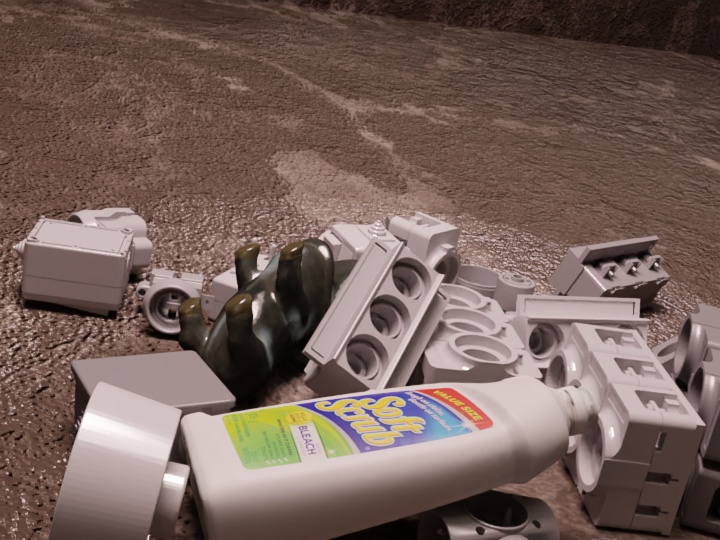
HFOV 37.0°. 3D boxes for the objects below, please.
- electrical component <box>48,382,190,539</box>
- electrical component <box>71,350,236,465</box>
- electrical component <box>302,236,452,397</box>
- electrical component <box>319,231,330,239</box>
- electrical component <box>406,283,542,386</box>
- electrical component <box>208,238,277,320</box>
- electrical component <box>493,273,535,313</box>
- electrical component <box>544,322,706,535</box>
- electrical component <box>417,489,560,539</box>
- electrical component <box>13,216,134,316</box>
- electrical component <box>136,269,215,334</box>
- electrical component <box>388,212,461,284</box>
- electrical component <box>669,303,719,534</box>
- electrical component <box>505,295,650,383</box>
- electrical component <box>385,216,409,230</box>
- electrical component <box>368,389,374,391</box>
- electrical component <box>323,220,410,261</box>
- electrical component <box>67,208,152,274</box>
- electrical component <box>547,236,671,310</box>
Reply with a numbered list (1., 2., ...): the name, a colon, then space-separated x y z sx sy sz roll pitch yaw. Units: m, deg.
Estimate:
1. electrical component: -0.128 0.121 0.590 0.060 0.108 0.108 15 20 -7
2. electrical component: -0.140 0.095 0.716 0.100 0.048 0.100 -3 19 -27
3. electrical component: 0.009 0.045 0.824 0.079 0.063 0.121 38 54 -9
4. electrical component: -0.014 -0.005 1.046 0.077 0.043 0.079 8 36 41
5. electrical component: 0.083 0.069 0.885 0.089 0.061 0.150 7 21 -11
6. electrical component: -0.088 0.011 0.930 0.066 0.076 0.047 18 22 18
7. electrical component: 0.139 0.036 0.994 0.044 0.065 0.044 10 21 -4
8. electrical component: 0.185 0.111 0.789 0.062 0.089 0.150 8 21 -8
9. electrical component: 0.086 0.172 0.646 0.077 0.044 0.079 0 23 -26
10. electrical component: -0.245 -0.003 0.910 0.096 0.061 0.061 8 21 -7
11. electrical component: -0.156 0.026 0.903 0.066 0.048 0.055 8 13 -8
12. electrical component: 0.057 -0.002 1.016 0.056 0.089 0.050 26 25 34
13. electrical component: 0.272 0.108 0.818 0.060 0.105 0.186 14 21 7
14. electrical component: 0.185 0.062 0.949 0.121 0.078 0.063 2 1 -21
15. electrical component: 0.058 -0.016 1.109 0.056 0.050 0.089 6 22 -12
16. electrical component: 0.016 0.127 0.724 0.083 0.047 0.076 23 25 29
17. electrical component: 0.000 0.000 0.974 0.061 0.096 0.061 0 23 -26
18. electrical component: -0.234 -0.026 0.981 0.057 0.058 0.078 -3 25 -39
19. electrical component: 0.265 0.009 1.127 0.121 0.078 0.063 -8 50 -41
